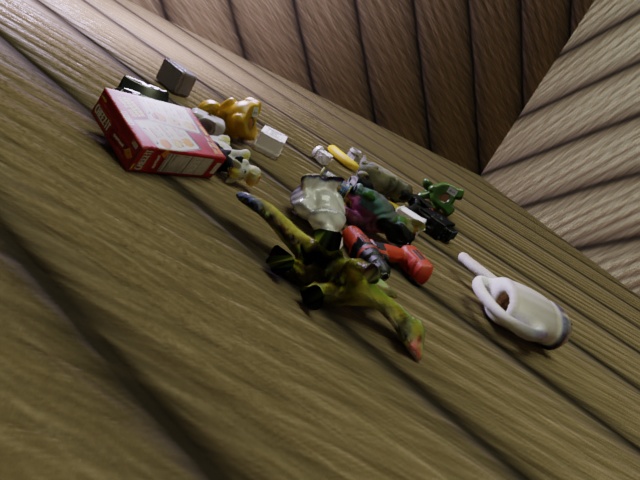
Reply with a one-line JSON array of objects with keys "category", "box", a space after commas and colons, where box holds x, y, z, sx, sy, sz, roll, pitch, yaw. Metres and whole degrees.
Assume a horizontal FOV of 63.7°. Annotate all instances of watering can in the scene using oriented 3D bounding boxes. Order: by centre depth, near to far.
[{"category": "watering can", "box": [0.452, 0.139, 1.219, 0.223, 0.102, 0.354, 26, 20, -10]}]

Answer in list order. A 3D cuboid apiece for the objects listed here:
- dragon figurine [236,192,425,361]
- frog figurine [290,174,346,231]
[{"category": "dragon figurine", "box": [0.032, 0.053, 0.916, 0.416, 0.122, 0.240, 44, 7, 32]}, {"category": "frog figurine", "box": [0.003, -0.057, 1.138, 0.136, 0.121, 0.162, 19, 56, -53]}]
